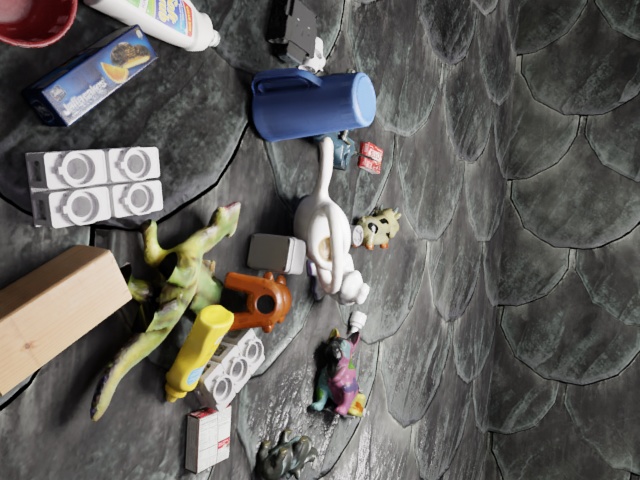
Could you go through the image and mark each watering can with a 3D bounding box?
[{"bbox_3d":[0.003,-0.058,1.149,0.104,0.226,0.344,-7,102,-16],"label":"watering can"}]

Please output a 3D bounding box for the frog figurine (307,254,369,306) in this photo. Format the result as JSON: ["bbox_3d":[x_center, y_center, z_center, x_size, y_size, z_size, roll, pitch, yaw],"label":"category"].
[{"bbox_3d":[0.061,0.098,1.294,0.123,0.159,0.137,-6,99,-56],"label":"frog figurine"}]

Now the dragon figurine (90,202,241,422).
[{"bbox_3d":[-0.246,0.110,0.917,0.240,0.123,0.413,35,74,-61],"label":"dragon figurine"}]
